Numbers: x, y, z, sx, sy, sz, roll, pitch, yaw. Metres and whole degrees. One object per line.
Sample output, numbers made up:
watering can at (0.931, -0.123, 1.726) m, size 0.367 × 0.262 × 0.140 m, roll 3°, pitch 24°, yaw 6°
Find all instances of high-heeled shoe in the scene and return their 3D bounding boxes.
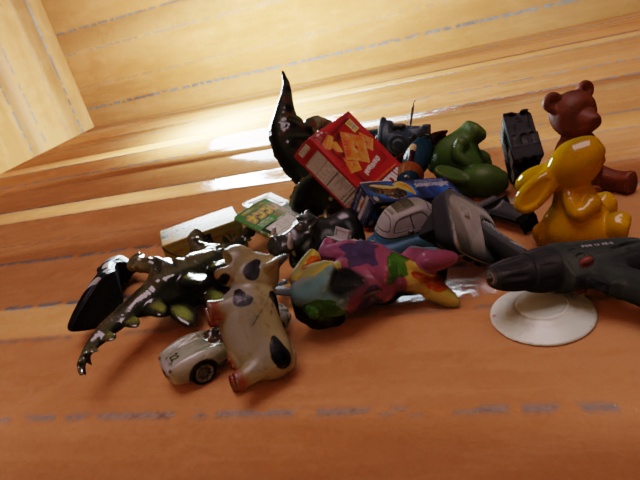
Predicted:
high-heeled shoe at (-0.432, 0.098, 1.027) m, size 0.145 × 0.086 × 0.249 m, roll -7°, pitch 21°, yaw 24°

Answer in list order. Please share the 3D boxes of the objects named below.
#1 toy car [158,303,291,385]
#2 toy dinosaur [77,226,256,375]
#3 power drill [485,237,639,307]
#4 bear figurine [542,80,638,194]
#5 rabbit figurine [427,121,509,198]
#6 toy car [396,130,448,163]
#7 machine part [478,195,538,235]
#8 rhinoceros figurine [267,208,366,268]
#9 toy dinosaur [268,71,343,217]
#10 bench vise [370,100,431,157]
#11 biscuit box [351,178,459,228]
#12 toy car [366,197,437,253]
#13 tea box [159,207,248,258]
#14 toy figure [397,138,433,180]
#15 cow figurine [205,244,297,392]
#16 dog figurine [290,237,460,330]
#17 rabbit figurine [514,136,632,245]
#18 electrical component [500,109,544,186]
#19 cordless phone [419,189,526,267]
toy car at (-0.135, 0.144, 0.787) m, size 0.202 × 0.056 × 0.074 m, roll -28°, pitch 27°, yaw -25°
toy dinosaur at (-0.247, 0.077, 0.932) m, size 0.199 × 0.104 × 0.471 m, roll 5°, pitch 30°, yaw 36°
power drill at (0.349, 0.060, 0.644) m, size 0.232 × 0.085 × 0.207 m, roll -10°, pitch 18°, yaw -23°
bear figurine at (0.471, -0.172, 0.947) m, size 0.120 × 0.195 × 0.132 m, roll -19°, pitch 26°, yaw -16°
rabbit figurine at (0.302, -0.146, 1.092) m, size 0.159 × 0.121 × 0.170 m, roll -23°, pitch 41°, yaw -9°
toy car at (0.203, -0.181, 1.207) m, size 0.202 × 0.053 × 0.089 m, roll -31°, pitch -10°, yaw 36°
machine part at (0.328, -0.049, 0.957) m, size 0.084 × 0.039 × 0.139 m, roll -16°, pitch 23°, yaw -16°
rhinoceros figurine at (-0.002, -0.003, 0.959) m, size 0.190 × 0.112 × 0.073 m, roll -19°, pitch 26°, yaw -28°
toy dinosaur at (-0.044, -0.198, 1.180) m, size 0.131 × 0.405 × 0.192 m, roll -36°, pitch -8°, yaw 30°
bench vise at (0.166, -0.269, 1.412) m, size 0.241 × 0.128 × 0.224 m, roll 2°, pitch 31°, yaw 17°
biscuit box at (0.161, -0.071, 0.987) m, size 0.203 × 0.062 × 0.059 m, roll -8°, pitch 46°, yaw -27°
toy car at (0.153, -0.020, 0.919) m, size 0.162 × 0.102 × 0.109 m, roll -15°, pitch 24°, yaw -4°
tea box at (-0.249, -0.004, 1.146) m, size 0.170 × 0.068 × 0.098 m, roll -19°, pitch 25°, yaw -11°
toy figure at (0.189, -0.143, 1.081) m, size 0.058 × 0.064 × 0.154 m, roll -43°, pitch 15°, yaw 53°
cow figurine at (-0.089, 0.095, 0.732) m, size 0.127 × 0.195 × 0.085 m, roll -15°, pitch -18°, yaw -23°
dog figurine at (0.088, 0.061, 0.777) m, size 0.219 × 0.108 × 0.191 m, roll 1°, pitch 22°, yaw 26°
rabbit figurine at (0.384, -0.077, 0.825) m, size 0.163 × 0.173 × 0.122 m, roll 1°, pitch 33°, yaw 22°
electrical component at (0.400, -0.174, 1.064) m, size 0.058 × 0.134 × 0.114 m, roll -12°, pitch -18°, yaw 13°
cordless phone at (0.252, 0.008, 0.787) m, size 0.146 × 0.088 × 0.184 m, roll 20°, pitch 14°, yaw -42°
